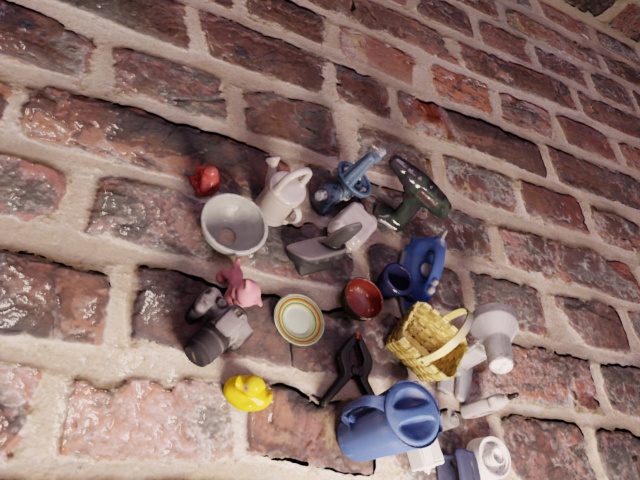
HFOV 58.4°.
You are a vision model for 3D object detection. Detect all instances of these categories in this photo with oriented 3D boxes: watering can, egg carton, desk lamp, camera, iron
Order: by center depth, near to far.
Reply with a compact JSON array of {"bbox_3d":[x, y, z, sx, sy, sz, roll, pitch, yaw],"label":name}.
[{"bbox_3d":[-0.229,0.189,1.214,0.143,0.100,0.137,45,50,1],"label":"camera"},{"bbox_3d":[-0.091,-0.128,1.430,0.173,0.193,0.101,45,50,1],"label":"watering can"},{"bbox_3d":[0.412,0.286,1.462,0.118,0.213,0.203,28,51,-13],"label":"desk lamp"},{"bbox_3d":[0.291,0.092,1.556,0.119,0.141,0.258,26,52,-14],"label":"iron"},{"bbox_3d":[0.088,-0.036,1.560,0.107,0.069,0.150,43,50,0],"label":"egg carton"}]

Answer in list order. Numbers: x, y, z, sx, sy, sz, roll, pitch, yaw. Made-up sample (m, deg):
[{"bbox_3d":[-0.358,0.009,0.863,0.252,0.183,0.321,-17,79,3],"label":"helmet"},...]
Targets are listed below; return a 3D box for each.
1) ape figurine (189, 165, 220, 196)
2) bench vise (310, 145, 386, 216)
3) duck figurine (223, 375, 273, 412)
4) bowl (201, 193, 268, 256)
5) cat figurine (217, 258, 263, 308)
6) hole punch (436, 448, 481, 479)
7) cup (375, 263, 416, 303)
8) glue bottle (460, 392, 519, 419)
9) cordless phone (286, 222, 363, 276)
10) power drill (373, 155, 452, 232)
[{"bbox_3d":[-0.275,-0.152,1.401,0.076,0.092,0.078,22,53,-17],"label":"ape figurine"},{"bbox_3d":[0.085,-0.154,1.533,0.121,0.219,0.208,41,50,-2],"label":"bench vise"},{"bbox_3d":[-0.142,0.313,1.200,0.105,0.086,0.077,25,52,-15],"label":"duck figurine"},{"bbox_3d":[-0.213,-0.025,1.371,0.168,0.074,0.167,15,55,-22],"label":"bowl"},{"bbox_3d":[-0.176,0.103,1.288,0.067,0.117,0.127,-4,64,-32],"label":"cat figurine"},{"bbox_3d":[0.337,0.544,1.339,0.101,0.091,0.108,12,57,-24],"label":"hole punch"},{"bbox_3d":[0.193,0.128,1.506,0.118,0.094,0.092,49,50,5],"label":"cup"},{"bbox_3d":[0.429,0.407,1.425,0.078,0.172,0.037,0,62,-31],"label":"glue bottle"},{"bbox_3d":[0.013,0.005,1.415,0.148,0.184,0.094,-17,72,-37],"label":"cordless phone"},{"bbox_3d":[0.243,-0.117,1.611,0.230,0.208,0.076,31,51,-10],"label":"power drill"}]
